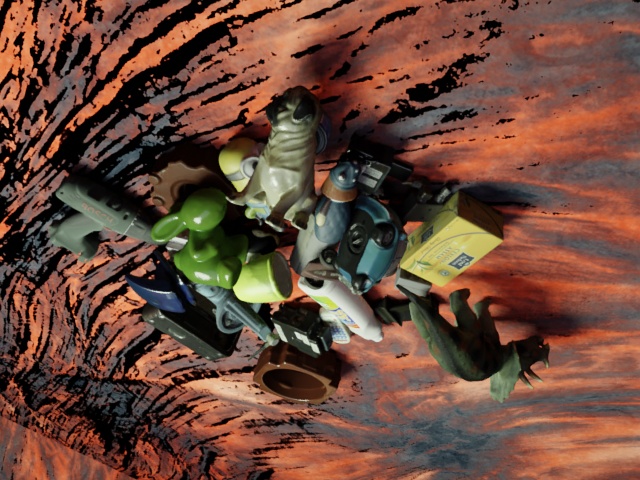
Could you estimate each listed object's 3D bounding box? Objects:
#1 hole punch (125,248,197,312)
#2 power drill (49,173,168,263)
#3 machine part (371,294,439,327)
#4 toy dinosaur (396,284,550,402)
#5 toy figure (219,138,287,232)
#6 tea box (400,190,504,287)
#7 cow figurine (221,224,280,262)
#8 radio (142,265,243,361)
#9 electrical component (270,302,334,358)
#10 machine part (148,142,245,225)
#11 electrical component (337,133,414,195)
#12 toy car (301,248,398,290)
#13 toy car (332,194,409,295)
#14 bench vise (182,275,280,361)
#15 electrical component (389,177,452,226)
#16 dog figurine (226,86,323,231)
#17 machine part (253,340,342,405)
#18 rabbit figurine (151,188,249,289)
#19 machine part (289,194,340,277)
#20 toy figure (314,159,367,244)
[{"bbox_3d":[-0.321,0.096,1.089,0.116,0.092,0.142,41,157,22],"label":"hole punch"},{"bbox_3d":[-0.445,-0.024,1.097,0.207,0.086,0.232,-23,129,41],"label":"power drill"},{"bbox_3d":[0.184,0.149,1.146,0.139,0.039,0.084,-13,128,30],"label":"machine part"},{"bbox_3d":[0.283,0.204,1.024,0.404,0.192,0.131,16,136,-39],"label":"toy dinosaur"},{"bbox_3d":[-0.106,-0.092,0.919,0.089,0.082,0.179,-6,138,19],"label":"toy figure"},{"bbox_3d":[0.227,0.002,0.939,0.098,0.068,0.169,25,138,-12],"label":"tea box"},{"bbox_3d":[-0.167,0.003,1.054,0.167,0.068,0.098,19,134,-11],"label":"cow figurine"},{"bbox_3d":[-0.286,0.173,1.236,0.073,0.131,0.229,-24,127,38],"label":"radio"},{"bbox_3d":[-0.036,0.210,1.236,0.134,0.058,0.114,18,147,27],"label":"electrical component"},{"bbox_3d":[-0.220,-0.092,0.971,0.179,0.056,0.179,7,140,6],"label":"machine part"},{"bbox_3d":[0.089,-0.113,0.863,0.119,0.048,0.074,25,140,-10],"label":"electrical component"},{"bbox_3d":[0.061,0.055,1.001,0.202,0.053,0.089,-2,147,-33],"label":"toy car"},{"bbox_3d":[0.095,0.011,0.900,0.103,0.109,0.161,5,110,-33],"label":"toy car"},{"bbox_3d":[-0.179,0.136,1.137,0.241,0.129,0.223,36,159,32],"label":"bench vise"},{"bbox_3d":[0.163,-0.064,0.904,0.078,0.045,0.102,-4,149,-23],"label":"electrical component"},{"bbox_3d":[-0.034,-0.123,0.805,0.121,0.172,0.190,28,101,7],"label":"dog figurine"},{"bbox_3d":[-0.059,0.342,1.402,0.201,0.087,0.201,23,138,-11],"label":"machine part"},{"bbox_3d":[-0.204,-0.021,0.947,0.159,0.121,0.170,10,124,11],"label":"rabbit figurine"},{"bbox_3d":[-0.002,-0.003,0.993,0.079,0.079,0.243,17,139,-4],"label":"machine part"},{"bbox_3d":[0.026,-0.064,0.846,0.058,0.064,0.154,21,126,9],"label":"toy figure"}]
